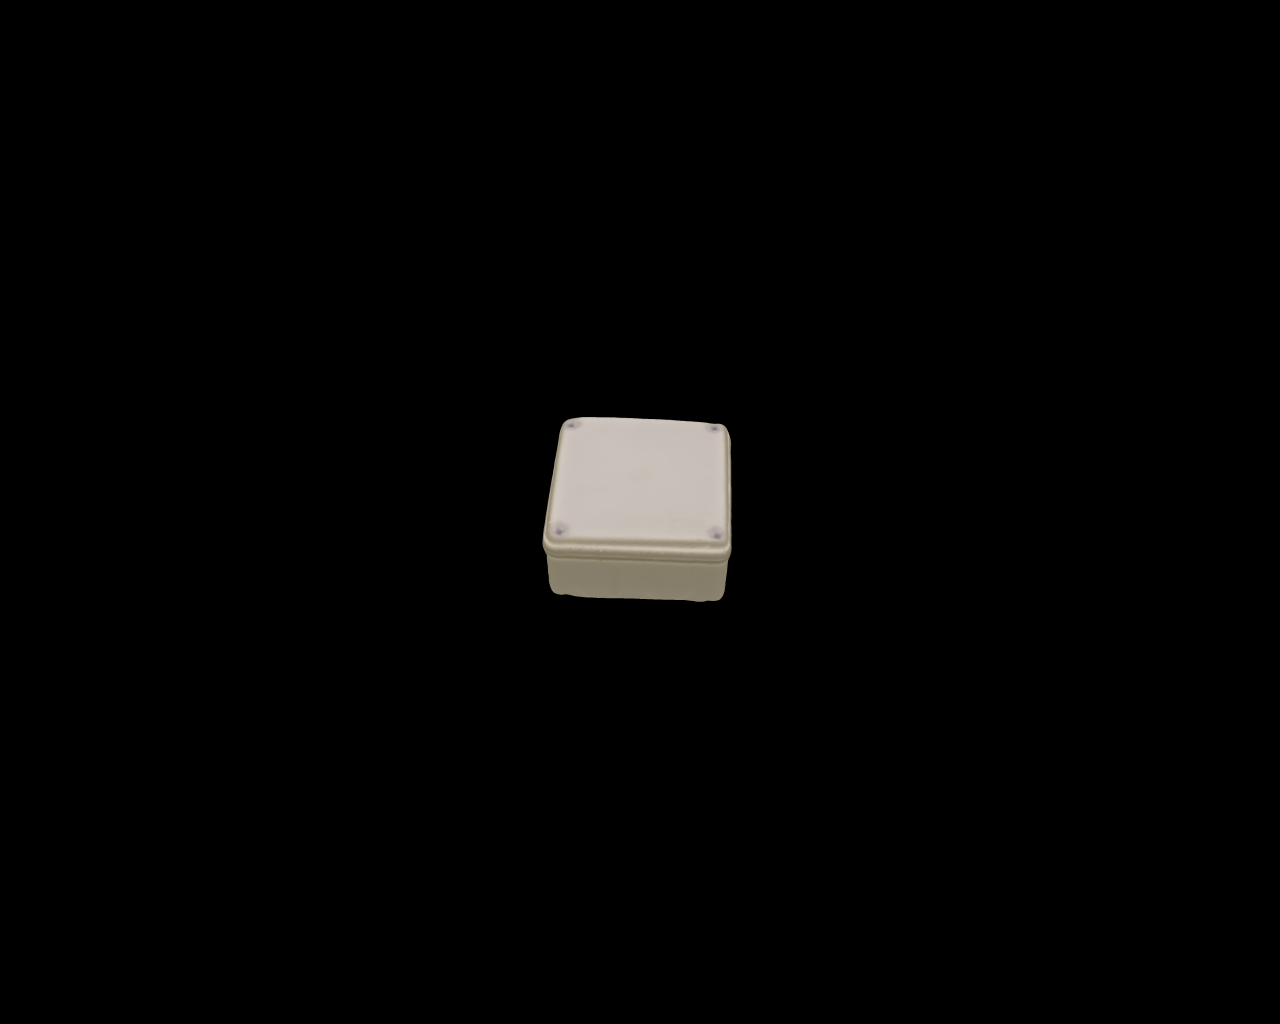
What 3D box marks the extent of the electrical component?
[{"bbox_3d":[0.001,-0.003,0.650,0.109,0.109,0.056,2,-43,2],"label":"electrical component"}]
